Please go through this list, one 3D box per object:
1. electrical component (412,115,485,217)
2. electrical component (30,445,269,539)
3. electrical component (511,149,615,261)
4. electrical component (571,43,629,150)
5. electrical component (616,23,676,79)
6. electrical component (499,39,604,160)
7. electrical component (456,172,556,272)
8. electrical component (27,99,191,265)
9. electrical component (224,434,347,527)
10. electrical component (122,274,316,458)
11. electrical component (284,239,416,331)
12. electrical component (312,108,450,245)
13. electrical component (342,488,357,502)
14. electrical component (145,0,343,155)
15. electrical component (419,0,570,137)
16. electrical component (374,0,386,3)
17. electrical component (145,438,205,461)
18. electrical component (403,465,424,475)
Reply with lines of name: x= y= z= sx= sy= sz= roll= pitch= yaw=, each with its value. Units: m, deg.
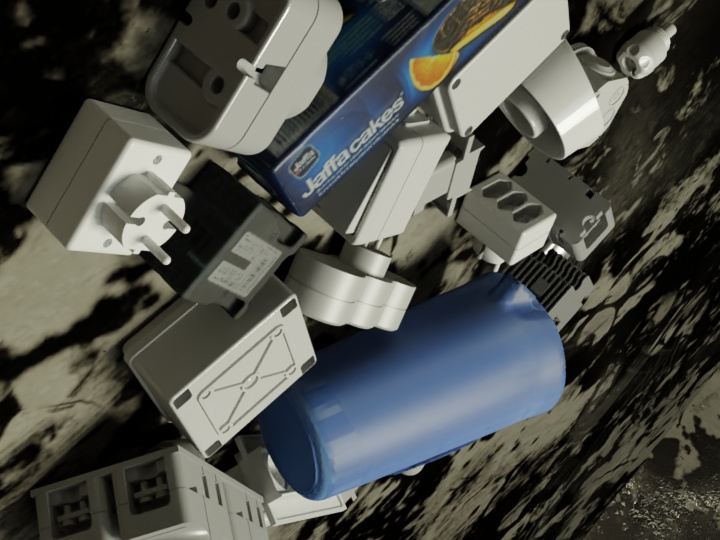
electrical component: x=0.050 y=-0.074 z=0.782 sx=0.064 sy=0.042 sz=0.081 roll=-30 pitch=149 yaw=-31
electrical component: x=-0.141 y=0.191 z=0.777 sx=0.105 sy=0.060 sz=0.186 roll=-18 pitch=155 yaw=6
electrical component: x=0.177 y=-0.056 z=0.958 sx=0.050 sy=0.089 sz=0.056 roll=-48 pitch=155 yaw=-1
electrical component: x=0.176 y=-0.140 z=0.881 sx=0.080 sy=0.051 sz=0.080 roll=-37 pitch=153 yaw=-23
electrical component: x=0.257 y=-0.198 z=0.951 sx=0.061 sy=0.035 sz=0.035 roll=-41 pitch=154 yaw=-21
electrical component: x=0.137 y=-0.131 z=0.781 sx=0.064 sy=0.099 sz=0.099 roll=-40 pitch=155 yaw=-4
electrical component: x=0.121 y=-0.031 z=0.931 sx=0.047 sy=0.066 sz=0.076 roll=-29 pitch=149 yaw=-37
electrical component: x=-0.113 y=-0.034 z=0.531 sx=0.065 sy=0.077 sz=0.047 roll=-56 pitch=154 yaw=15
electrical component: x=-0.068 y=0.184 z=0.935 sx=0.063 sy=0.078 sz=0.121 roll=-33 pitch=161 yaw=21
electrical component: x=-0.091 y=0.058 z=0.725 sx=0.109 sy=0.056 sz=0.108 roll=-41 pitch=154 yaw=-16
electrical component: x=0.000 y=0.000 z=0.796 sx=0.138 sy=0.052 sz=0.073 roll=11 pitch=104 yaw=-62
electrical component: x=0.007 y=-0.072 z=0.690 sx=0.061 sy=0.062 sz=0.096 roll=-17 pitch=141 yaw=-49
electrical component: x=-0.015 y=0.193 z=1.064 sx=0.064 sy=0.042 sz=0.081 roll=-43 pitch=156 yaw=-15
electrical component: x=-0.056 y=-0.109 z=0.544 sx=0.095 sy=0.054 sz=0.059 roll=-56 pitch=154 yaw=16
electrical component: x=0.078 y=-0.152 z=0.697 sx=0.113 sy=0.057 sz=0.078 roll=-45 pitch=155 yaw=-7
electrical component: x=0.019 y=-0.192 z=0.557 sx=0.077 sy=0.044 sz=0.079 roll=-47 pitch=155 yaw=-4
electrical component: x=-0.142 y=0.142 z=0.790 sx=0.035 sy=0.035 sz=0.061 roll=-55 pitch=152 yaw=13
electrical component: x=0.054 y=0.151 z=1.082 sx=0.095 sy=0.054 sz=0.059 roll=-56 pitch=158 yaw=-19
